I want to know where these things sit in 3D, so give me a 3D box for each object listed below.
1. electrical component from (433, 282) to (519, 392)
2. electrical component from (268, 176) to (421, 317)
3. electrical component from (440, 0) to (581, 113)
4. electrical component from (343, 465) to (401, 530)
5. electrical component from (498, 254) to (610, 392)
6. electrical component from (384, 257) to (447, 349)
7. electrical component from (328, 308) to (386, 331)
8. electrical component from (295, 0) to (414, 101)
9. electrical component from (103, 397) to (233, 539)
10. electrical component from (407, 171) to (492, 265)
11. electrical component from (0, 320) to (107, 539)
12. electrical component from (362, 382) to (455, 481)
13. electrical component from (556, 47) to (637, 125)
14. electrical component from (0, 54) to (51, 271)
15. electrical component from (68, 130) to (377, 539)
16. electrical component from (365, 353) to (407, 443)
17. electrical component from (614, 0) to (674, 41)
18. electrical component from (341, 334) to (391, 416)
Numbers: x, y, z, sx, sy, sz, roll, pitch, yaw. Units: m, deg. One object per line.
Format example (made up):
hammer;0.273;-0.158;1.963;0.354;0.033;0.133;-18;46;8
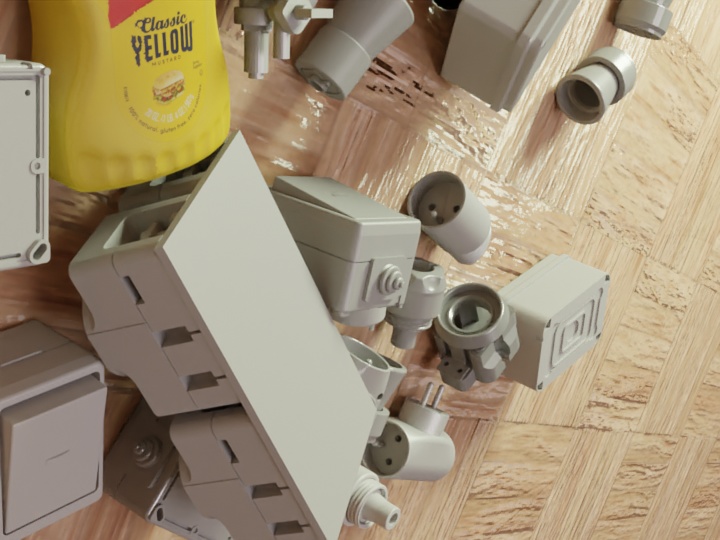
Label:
electrical component;0.089;0.047;0.831;0.078;0.058;0.057;-50;146;-23
electrical component;-0.011;-0.015;0.617;0.062;0.096;0.061;-5;112;-53
electrical component;0.104;-0.171;0.681;0.108;0.056;0.108;-58;175;-12
electrical component;0.000;0.165;0.777;0.043;0.062;0.043;-32;134;-40
electrical component;0.160;0.043;0.928;0.113;0.057;0.078;-31;133;-41
electrical component;0.036;0.025;0.756;0.043;0.043;0.062;-17;125;-49
electrical component;0.000;0.000;0.693;0.040;0.040;0.078;-22;127;-47
electrical component;-0.006;-0.129;0.605;0.065;0.044;0.044;-54;145;-9
electrical component;-0.102;0.112;0.608;0.061;0.061;0.096;-60;140;-12
electrical component;0.070;-0.034;0.766;0.043;0.043;0.081;-62;147;-6
electrical component;-0.158;0.083;0.505;0.062;0.061;0.096;-22;127;-47
electrical component;0.044;0.124;0.830;0.077;0.043;0.079;21;92;-57
electrical component;0.190;-0.148;0.861;0.055;0.045;0.045;-41;140;-33
electrical component;-0.164;-0.049;0.420;0.062;0.061;0.096;-13;113;-51
electrical component;-0.063;0.041;0.542;0.105;0.060;0.186;-69;141;-53
electrical component;0.002;0.086;0.746;0.045;0.045;0.055;15;98;-56
electrical component;0.238;-0.222;0.882;0.045;0.045;0.055;9;103;-56
electrical component;-0.031;0.080;0.693;0.079;0.044;0.077;23;103;-39
